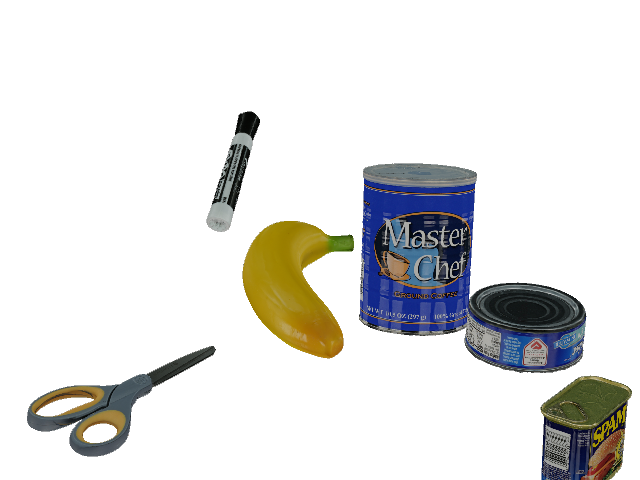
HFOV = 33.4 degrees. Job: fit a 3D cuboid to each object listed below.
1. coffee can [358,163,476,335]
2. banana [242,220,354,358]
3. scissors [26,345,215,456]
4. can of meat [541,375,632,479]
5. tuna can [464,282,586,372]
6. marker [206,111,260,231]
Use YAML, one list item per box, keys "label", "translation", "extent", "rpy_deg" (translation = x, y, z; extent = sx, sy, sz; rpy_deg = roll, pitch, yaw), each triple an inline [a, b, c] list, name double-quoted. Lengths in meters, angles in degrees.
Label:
- label: "coffee can"
  translation: [0.088, 0.005, 0.976]
  extent: [0.103, 0.140, 0.103]
  rpy_deg: [1, 12, 0]
- label: "banana"
  translation: [-0.016, 0.022, 0.676]
  extent: [0.069, 0.037, 0.197]
  rpy_deg: [0, 20, 4]
- label: "scissors"
  translation: [-0.158, 0.142, 0.949]
  extent: [0.201, 0.016, 0.096]
  rpy_deg: [-11, 35, -34]
- label: "can of meat"
  translation: [0.253, 0.190, 1.024]
  extent: [0.058, 0.084, 0.101]
  rpy_deg: [15, 25, 38]
- label: "tuna can"
  translation: [0.149, 0.062, 0.775]
  extent: [0.086, 0.034, 0.086]
  rpy_deg: [1, 21, 0]
- label: "marker"
  translation: [-0.069, -0.059, 0.865]
  extent: [0.020, 0.121, 0.020]
  rpy_deg: [8, -37, 6]
